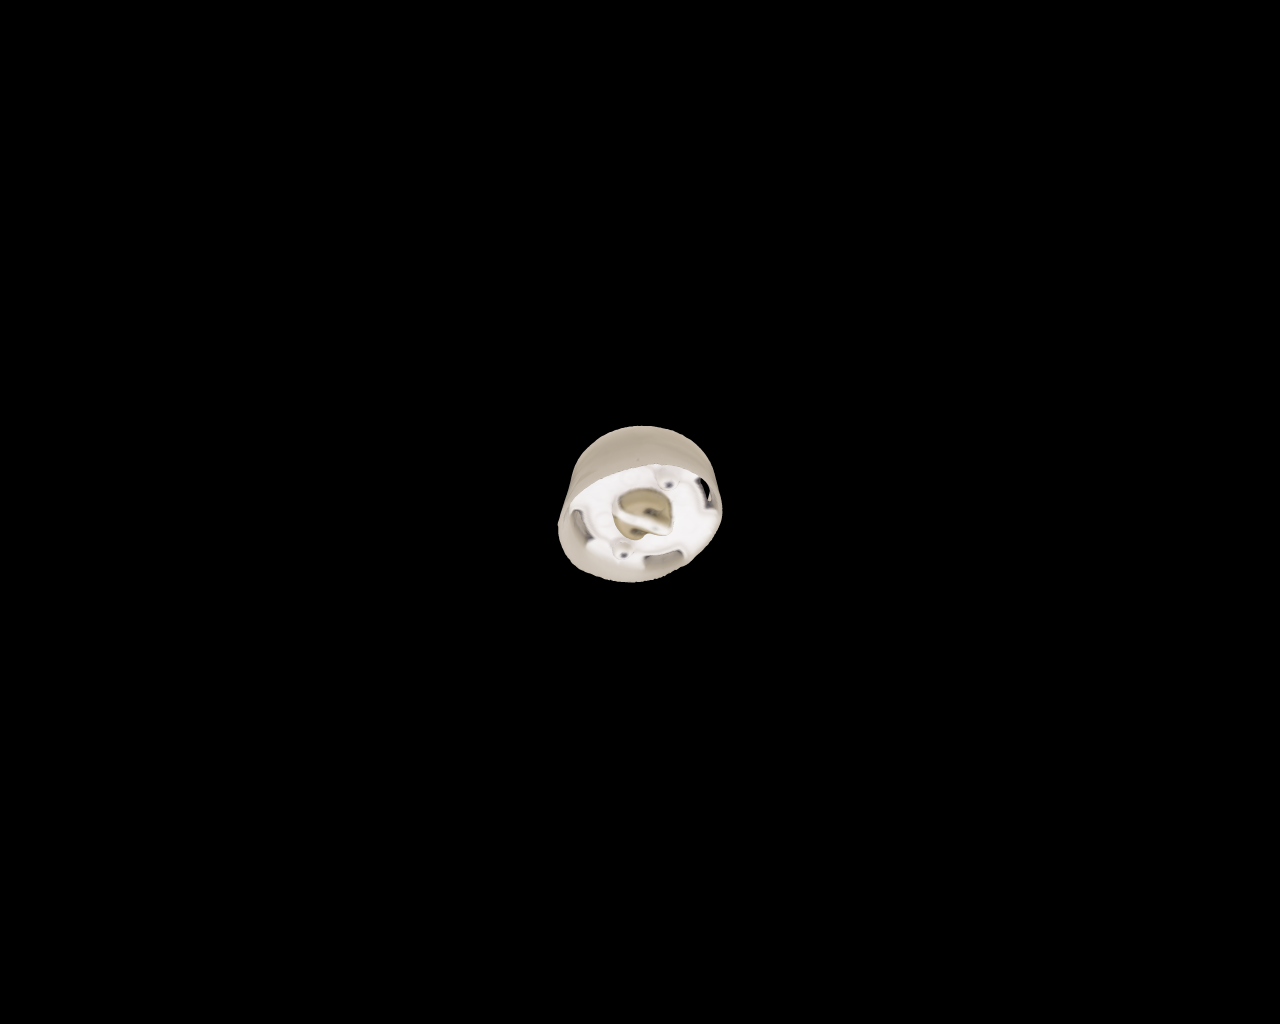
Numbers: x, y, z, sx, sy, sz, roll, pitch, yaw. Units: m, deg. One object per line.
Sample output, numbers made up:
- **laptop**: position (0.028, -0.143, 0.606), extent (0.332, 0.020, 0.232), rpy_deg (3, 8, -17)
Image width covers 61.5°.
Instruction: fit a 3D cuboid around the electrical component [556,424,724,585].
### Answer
- **electrical component**: position (0.001, -0.003, 0.650), extent (0.099, 0.099, 0.064), rpy_deg (0, 38, 0)
